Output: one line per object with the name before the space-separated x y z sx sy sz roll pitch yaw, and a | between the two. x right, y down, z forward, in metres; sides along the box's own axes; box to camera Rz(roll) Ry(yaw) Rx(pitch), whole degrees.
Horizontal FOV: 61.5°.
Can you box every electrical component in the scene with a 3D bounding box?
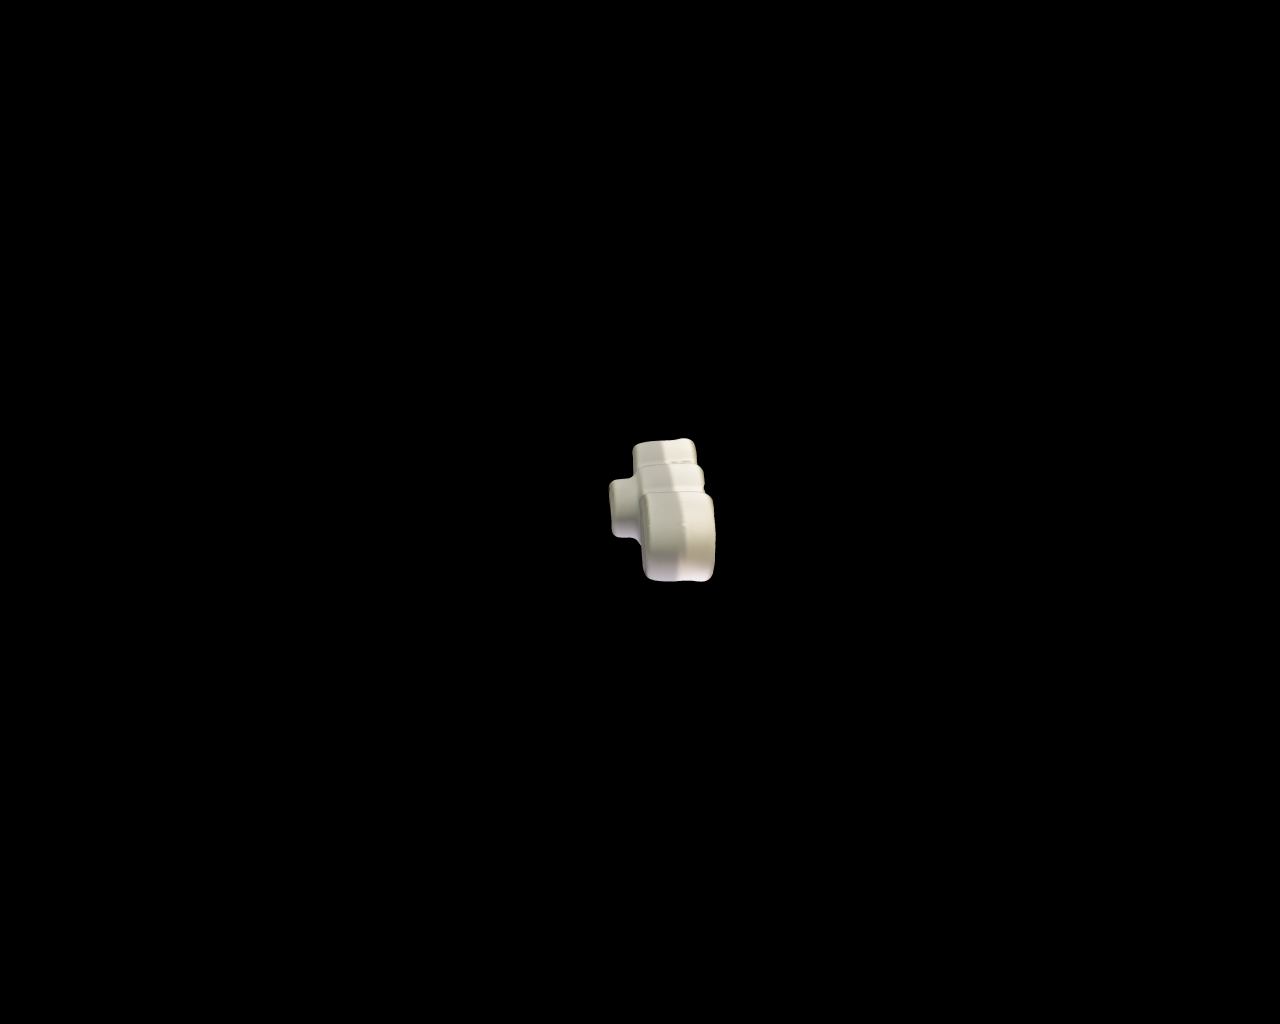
electrical component | 0.001 -0.003 0.650 0.074 0.052 0.138 -1 24 -3
